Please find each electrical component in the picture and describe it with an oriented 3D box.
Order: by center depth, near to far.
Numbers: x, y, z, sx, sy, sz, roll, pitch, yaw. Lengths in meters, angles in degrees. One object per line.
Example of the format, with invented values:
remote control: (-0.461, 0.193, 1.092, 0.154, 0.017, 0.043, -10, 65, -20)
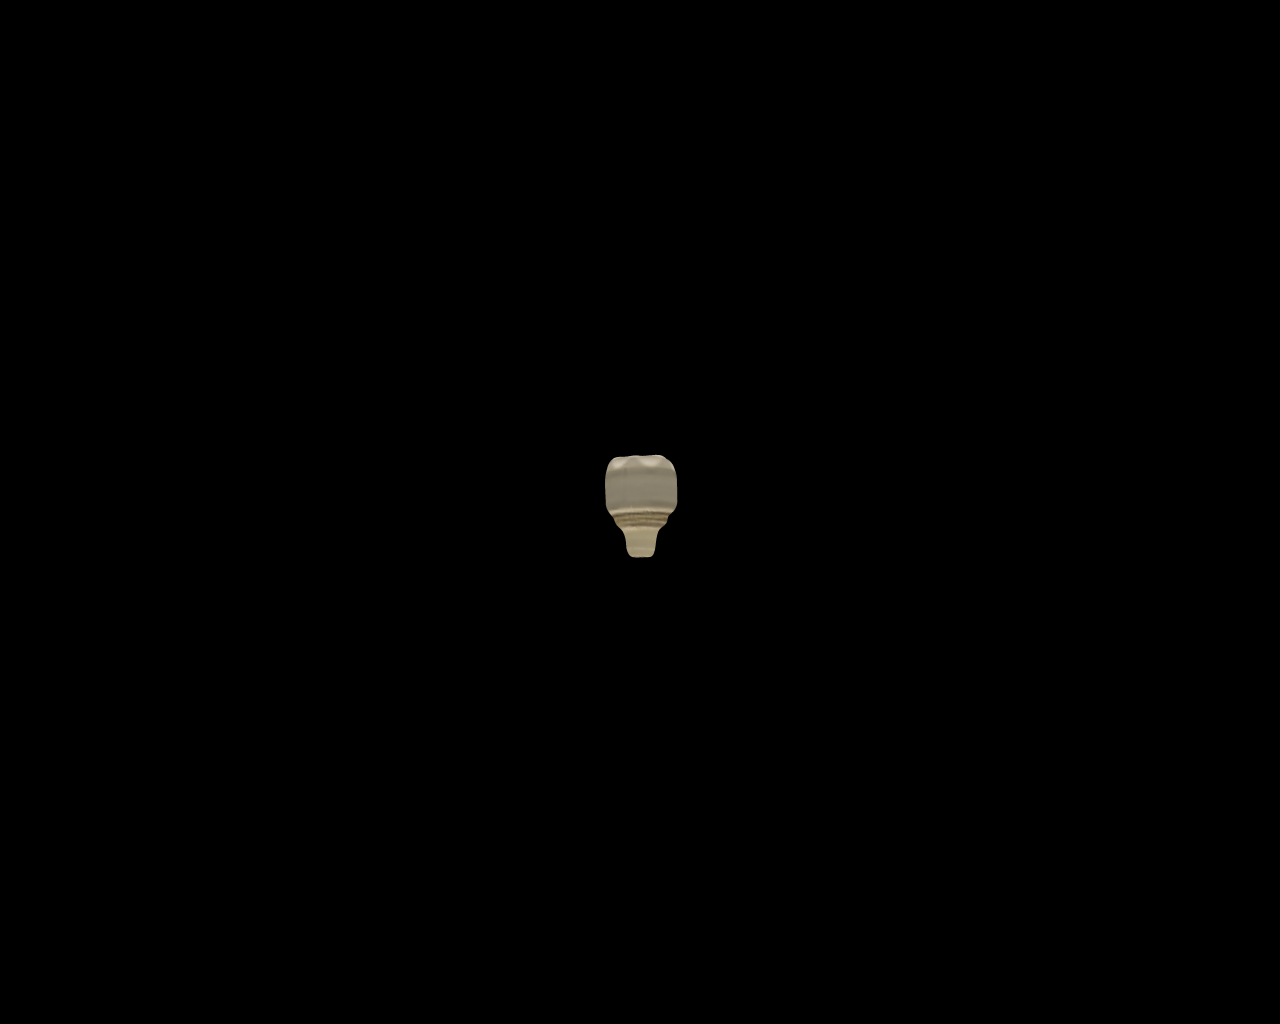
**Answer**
electrical component: (0.001, -0.003, 0.650, 0.043, 0.062, 0.043, 0, -6, 0)
